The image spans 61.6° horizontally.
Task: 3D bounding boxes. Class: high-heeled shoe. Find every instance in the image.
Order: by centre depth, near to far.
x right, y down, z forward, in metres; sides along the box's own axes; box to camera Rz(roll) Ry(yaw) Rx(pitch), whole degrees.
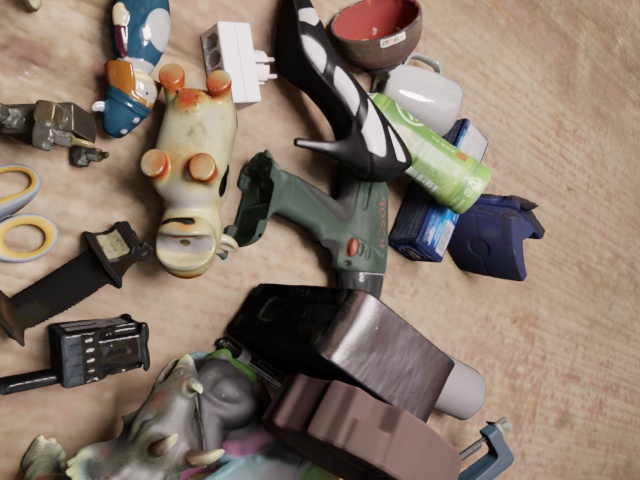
[{"bbox_3d":[0.030,-0.184,0.615,0.145,0.086,0.248,2,73,-23],"label":"high-heeled shoe"}]

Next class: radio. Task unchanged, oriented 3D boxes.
[{"bbox_3d":[0.007,0.107,0.545,0.131,0.230,0.073,41,66,-22],"label":"radio"}]

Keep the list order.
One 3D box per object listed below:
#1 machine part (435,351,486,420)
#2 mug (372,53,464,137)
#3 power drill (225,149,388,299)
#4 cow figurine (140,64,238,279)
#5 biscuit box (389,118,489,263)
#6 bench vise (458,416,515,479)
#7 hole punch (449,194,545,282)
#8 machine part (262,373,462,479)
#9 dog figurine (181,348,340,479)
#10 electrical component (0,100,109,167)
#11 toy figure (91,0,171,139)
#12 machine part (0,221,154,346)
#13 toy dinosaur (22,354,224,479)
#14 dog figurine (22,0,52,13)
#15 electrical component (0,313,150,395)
[{"bbox_3d":[0.145,0.182,0.727,0.243,0.079,0.079,31,73,-31],"label":"machine part"},{"bbox_3d":[0.126,-0.200,0.716,0.107,0.081,0.109,13,80,-23],"label":"mug"},{"bbox_3d":[-0.001,-0.002,0.626,0.207,0.086,0.232,16,78,-29],"label":"power drill"},{"bbox_3d":[-0.125,-0.056,0.529,0.086,0.127,0.195,2,69,1],"label":"cow figurine"},{"bbox_3d":[0.166,-0.068,0.750,0.059,0.063,0.202,35,72,-30],"label":"biscuit box"},{"bbox_3d":[0.167,0.329,0.704,0.241,0.129,0.223,-33,88,-10],"label":"bench vise"},{"bbox_3d":[0.243,-0.006,0.766,0.115,0.142,0.092,41,72,-39],"label":"hole punch"},{"bbox_3d":[0.037,0.181,0.482,0.179,0.179,0.056,42,61,-27],"label":"machine part"},{"bbox_3d":[-0.051,0.207,0.581,0.219,0.109,0.191,3,86,-38],"label":"dog figurine"},{"bbox_3d":[-0.229,-0.092,0.468,0.078,0.102,0.045,-4,89,-9],"label":"electrical component"},{"bbox_3d":[-0.180,-0.174,0.517,0.064,0.058,0.154,10,83,-44],"label":"toy figure"},{"bbox_3d":[-0.224,0.034,0.486,0.139,0.084,0.039,-37,135,-19],"label":"machine part"},{"bbox_3d":[-0.242,0.252,0.397,0.405,0.192,0.131,-32,105,-31],"label":"toy dinosaur"},{"bbox_3d":[-0.184,-0.294,0.455,0.190,0.173,0.121,-36,120,-21],"label":"dog figurine"},{"bbox_3d":[-0.221,0.100,0.483,0.119,0.075,0.047,-4,93,-31],"label":"electrical component"}]
